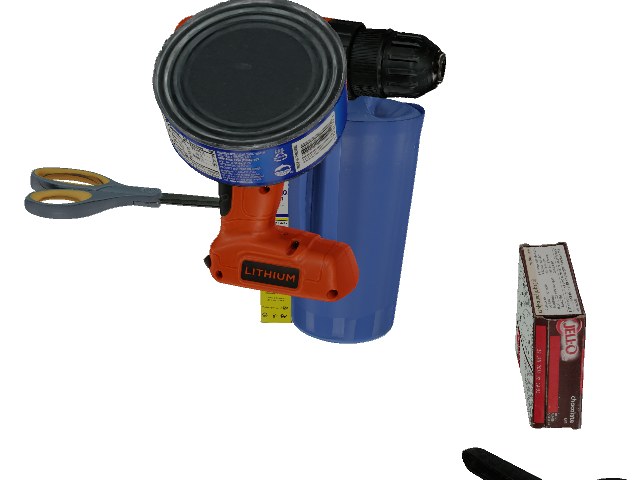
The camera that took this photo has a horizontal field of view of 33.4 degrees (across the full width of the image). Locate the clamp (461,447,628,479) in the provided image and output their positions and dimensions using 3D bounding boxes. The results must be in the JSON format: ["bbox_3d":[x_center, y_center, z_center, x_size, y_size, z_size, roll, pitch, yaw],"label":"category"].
[{"bbox_3d":[0.197,0.237,0.860,0.210,0.036,0.164,1,35,24],"label":"clamp"}]

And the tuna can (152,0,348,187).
[{"bbox_3d":[-0.030,-0.067,0.480,0.086,0.086,0.034,0,-31,5],"label":"tuna can"}]

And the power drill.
[{"bbox_3d":[-0.010,-0.056,0.714,0.185,0.188,0.057,9,22,21],"label":"power drill"}]

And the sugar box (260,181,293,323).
[{"bbox_3d":[-0.044,0.000,1.251,0.048,0.176,0.093,1,18,9],"label":"sugar box"}]

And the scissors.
[{"bbox_3d":[-0.158,-0.031,0.899,0.202,0.016,0.096,11,25,12],"label":"scissors"}]

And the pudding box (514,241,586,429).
[{"bbox_3d":[0.161,0.064,0.750,0.039,0.090,0.113,-1,26,4],"label":"pudding box"}]

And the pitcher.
[{"bbox_3d":[0.023,-0.021,1.070,0.149,0.243,0.145,-2,20,-16],"label":"pitcher"}]
